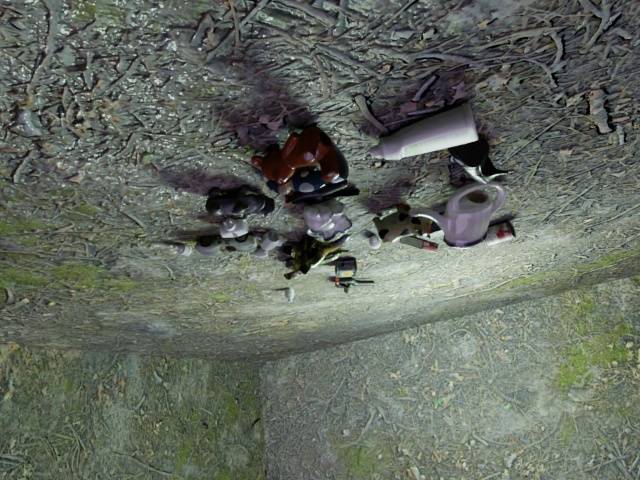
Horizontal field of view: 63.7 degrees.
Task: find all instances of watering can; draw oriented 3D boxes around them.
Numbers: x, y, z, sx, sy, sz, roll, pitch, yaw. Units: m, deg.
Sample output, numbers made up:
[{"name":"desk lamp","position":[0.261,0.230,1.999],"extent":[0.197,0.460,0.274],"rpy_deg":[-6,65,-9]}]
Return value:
[{"name":"watering can","position":[0.418,-0.069,1.578],"extent":[0.349,0.106,0.219],"rpy_deg":[-18,131,-16]}]

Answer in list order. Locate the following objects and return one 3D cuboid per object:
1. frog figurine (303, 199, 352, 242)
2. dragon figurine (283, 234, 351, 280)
[{"name":"frog figurine","position":[0.005,-0.075,1.500],"extent":[0.137,0.125,0.157],"rpy_deg":[-6,153,43]},{"name":"dragon figurine","position":[0.008,0.047,1.870],"extent":[0.406,0.123,0.244],"rpy_deg":[-21,172,35]}]
